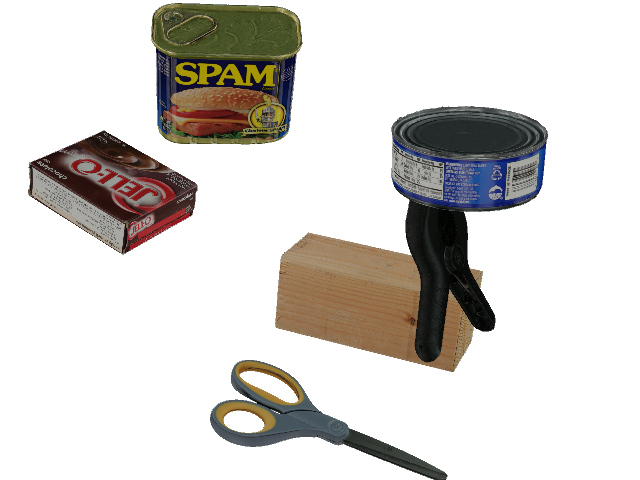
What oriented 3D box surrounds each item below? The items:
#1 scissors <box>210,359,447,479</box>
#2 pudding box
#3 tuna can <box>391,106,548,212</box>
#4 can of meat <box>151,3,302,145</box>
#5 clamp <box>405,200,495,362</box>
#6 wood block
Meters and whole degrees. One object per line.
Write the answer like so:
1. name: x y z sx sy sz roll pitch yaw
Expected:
1. scissors: -0.005 0.162 0.867 0.202 0.016 0.096 31 44 27
2. pudding box: -0.176 -0.043 0.901 0.114 0.039 0.089 28 35 22
3. tuna can: 0.082 -0.046 0.596 0.086 0.034 0.086 0 24 0
4. can of meat: -0.067 -0.115 0.753 0.102 0.057 0.084 0 -43 -7
5. clamp: 0.109 0.026 0.985 0.039 0.171 0.120 -12 13 35
6. wood block: 0.063 0.066 1.180 0.206 0.091 0.090 13 23 17
